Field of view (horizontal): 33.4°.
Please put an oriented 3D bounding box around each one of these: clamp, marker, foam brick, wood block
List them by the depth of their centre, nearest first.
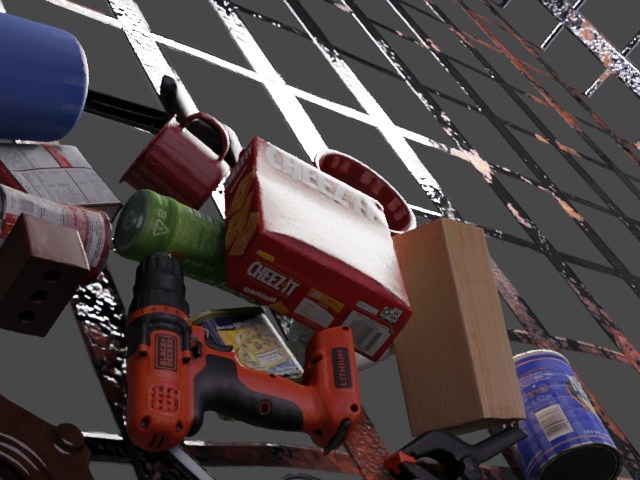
[{"bbox_3d":[-0.096,0.181,0.821,0.121,0.020,0.020,41,24,7],"label":"marker"},{"bbox_3d":[-0.226,0.029,0.843,0.052,0.078,0.051,18,29,-38],"label":"foam brick"},{"bbox_3d":[0.142,0.234,1.019,0.171,0.039,0.120,6,52,-28],"label":"clamp"},{"bbox_3d":[0.134,0.093,1.105,0.090,0.091,0.206,12,62,-51],"label":"wood block"},{"bbox_3d":[-0.155,-0.130,1.191,0.165,0.036,0.209,-1,-20,46],"label":"clamp"}]

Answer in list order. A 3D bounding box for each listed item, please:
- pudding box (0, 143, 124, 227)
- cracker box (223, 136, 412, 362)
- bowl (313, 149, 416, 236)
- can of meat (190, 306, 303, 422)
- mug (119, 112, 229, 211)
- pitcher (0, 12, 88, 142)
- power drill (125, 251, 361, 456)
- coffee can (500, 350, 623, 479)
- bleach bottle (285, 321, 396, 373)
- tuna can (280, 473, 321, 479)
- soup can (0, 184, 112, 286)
[{"bbox_3d":[-0.252,-0.048,0.993,0.090,0.039,0.113,48,28,21],"label":"pudding box"},{"bbox_3d":[-0.007,0.001,1.019,0.164,0.072,0.213,28,23,-19],"label":"cracker box"},{"bbox_3d":[0.044,-0.044,1.374,0.162,0.055,0.162,31,25,-16],"label":"bowl"},{"bbox_3d":[-0.069,0.109,0.944,0.101,0.058,0.084,0,46,-54],"label":"can of meat"},{"bbox_3d":[-0.142,-0.079,1.111,0.081,0.117,0.093,39,12,-8],"label":"mug"},{"bbox_3d":[-0.333,-0.160,0.935,0.145,0.149,0.242,16,8,43],"label":"pitcher"},{"bbox_3d":[-0.066,0.095,0.865,0.187,0.057,0.184,10,46,-17],"label":"power drill"},{"bbox_3d":[0.252,0.204,1.163,0.102,0.103,0.140,23,28,-30],"label":"coffee can"},{"bbox_3d":[0.035,0.085,1.118,0.102,0.068,0.250,57,29,11],"label":"bleach bottle"},{"bbox_3d":[-0.009,0.228,0.842,0.086,0.034,0.086,30,25,-16],"label":"tuna can"},{"bbox_3d":[-0.236,-0.004,0.899,0.102,0.069,0.068,17,31,-38],"label":"soup can"}]
